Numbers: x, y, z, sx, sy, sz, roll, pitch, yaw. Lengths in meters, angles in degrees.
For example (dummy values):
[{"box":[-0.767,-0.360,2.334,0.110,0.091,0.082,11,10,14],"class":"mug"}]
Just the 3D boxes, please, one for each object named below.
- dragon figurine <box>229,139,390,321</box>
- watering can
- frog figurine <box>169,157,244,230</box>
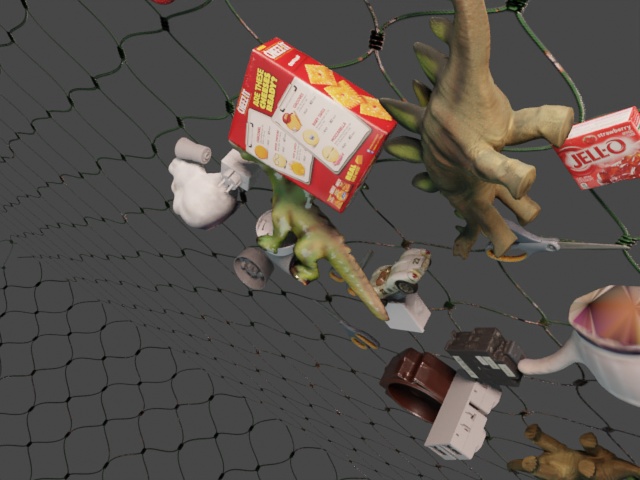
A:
[{"box":[0.003,-0.045,0.891,0.412,0.124,0.237,38,142,9],"class":"dragon figurine"},{"box":[0.422,0.165,0.746,0.347,0.106,0.221,-2,132,47],"class":"watering can"},{"box":[-0.251,-0.105,1.079,0.136,0.125,0.157,-24,110,20],"class":"frog figurine"}]
